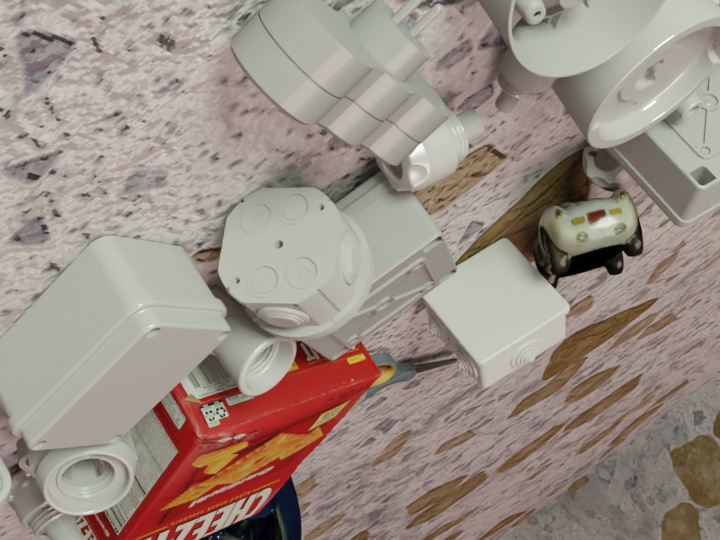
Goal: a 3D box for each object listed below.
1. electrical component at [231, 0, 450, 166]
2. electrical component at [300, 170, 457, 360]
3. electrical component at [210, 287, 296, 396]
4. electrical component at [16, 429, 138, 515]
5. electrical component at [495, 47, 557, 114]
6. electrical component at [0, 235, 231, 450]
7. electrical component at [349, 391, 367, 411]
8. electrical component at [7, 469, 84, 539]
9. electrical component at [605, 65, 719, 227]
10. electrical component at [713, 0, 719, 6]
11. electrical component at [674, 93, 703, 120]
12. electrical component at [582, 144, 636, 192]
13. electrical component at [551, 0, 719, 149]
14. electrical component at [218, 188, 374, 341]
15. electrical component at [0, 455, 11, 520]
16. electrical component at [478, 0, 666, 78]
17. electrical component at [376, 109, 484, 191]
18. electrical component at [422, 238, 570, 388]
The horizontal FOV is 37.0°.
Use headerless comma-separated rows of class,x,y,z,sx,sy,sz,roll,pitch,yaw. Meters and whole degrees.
electrical component,0.007,-0.100,0.498,0.074,0.052,0.138,-42,157,16
electrical component,0.000,0.000,0.679,0.109,0.056,0.108,-36,164,1
electrical component,-0.076,0.040,0.648,0.044,0.065,0.044,-35,146,-29
electrical component,-0.166,0.108,0.644,0.078,0.057,0.058,-35,131,4
electrical component,0.096,-0.115,0.622,0.035,0.035,0.061,-20,156,-34
electrical component,-0.135,0.041,0.577,0.113,0.057,0.078,-43,157,19
electrical component,-0.021,0.096,0.878,0.079,0.044,0.077,-7,145,-52
electrical component,-0.204,0.159,0.713,0.048,0.062,0.048,-30,158,-14
electrical component,0.238,-0.102,0.759,0.109,0.108,0.056,-29,155,-16
electrical component,0.232,-0.162,0.712,0.043,0.043,0.081,-39,158,10
electrical component,0.201,-0.127,0.713,0.043,0.062,0.043,-30,158,-13
electrical component,0.199,-0.081,0.832,0.043,0.043,0.062,-42,158,17
electrical component,0.163,-0.132,0.649,0.108,0.060,0.108,-30,158,-13
electrical component,-0.036,-0.005,0.597,0.080,0.080,0.051,-36,153,2
electrical component,-0.251,0.134,0.603,0.095,0.053,0.059,-18,153,-37
electrical component,0.103,-0.148,0.522,0.099,0.064,0.099,-30,158,-13
electrical component,0.043,-0.073,0.618,0.062,0.043,0.043,-28,157,-24
electrical component,0.109,0.036,0.872,0.100,0.099,0.048,-31,145,-11
